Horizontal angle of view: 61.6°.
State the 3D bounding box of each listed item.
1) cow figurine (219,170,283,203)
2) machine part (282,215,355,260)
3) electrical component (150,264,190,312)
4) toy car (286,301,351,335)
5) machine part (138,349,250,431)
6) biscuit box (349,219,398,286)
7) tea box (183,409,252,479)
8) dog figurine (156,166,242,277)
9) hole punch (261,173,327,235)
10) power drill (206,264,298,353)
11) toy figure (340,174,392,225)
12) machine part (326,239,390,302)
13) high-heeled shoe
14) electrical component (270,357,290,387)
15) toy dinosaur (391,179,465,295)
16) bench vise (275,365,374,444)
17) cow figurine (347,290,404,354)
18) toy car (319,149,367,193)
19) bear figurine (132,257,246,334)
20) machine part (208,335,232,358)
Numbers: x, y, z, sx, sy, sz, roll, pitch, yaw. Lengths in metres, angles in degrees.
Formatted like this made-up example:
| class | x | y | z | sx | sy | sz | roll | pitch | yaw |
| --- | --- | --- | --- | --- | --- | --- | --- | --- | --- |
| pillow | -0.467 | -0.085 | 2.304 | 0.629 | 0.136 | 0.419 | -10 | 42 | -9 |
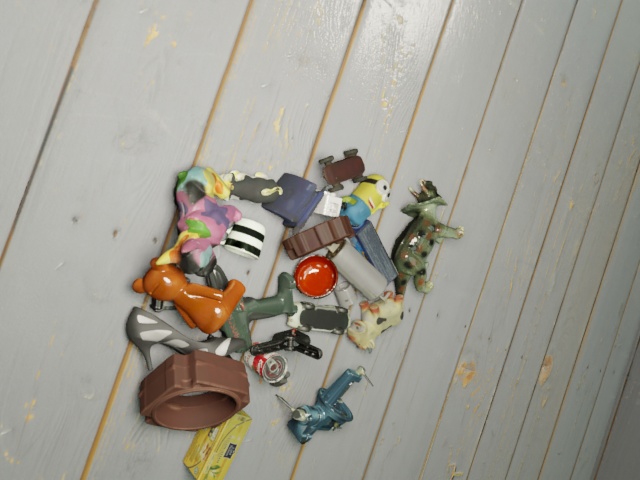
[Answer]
| class | x | y | z | sx | sy | sz | roll | pitch | yaw |
| --- | --- | --- | --- | --- | --- | --- | --- | --- | --- |
| cow figurine | -0.172 | -0.114 | 1.196 | 0.167 | 0.098 | 0.068 | 0 | 106 | -36 |
| machine part | -0.003 | -0.004 | 1.288 | 0.179 | 0.179 | 0.056 | -20 | 86 | -31 |
| electrical component | -0.323 | 0.094 | 1.163 | 0.075 | 0.048 | 0.119 | 7 | 97 | -37 |
| toy car | 0.001 | 0.205 | 1.411 | 0.201 | 0.056 | 0.073 | 13 | 86 | -38 |
| machine part | -0.268 | 0.332 | 1.161 | 0.201 | 0.087 | 0.201 | 29 | 123 | -37 |
| biscuit box | 0.141 | 0.034 | 1.471 | 0.063 | 0.059 | 0.202 | -41 | 120 | -21 |
| tea box | -0.242 | 0.471 | 1.266 | 0.068 | 0.098 | 0.169 | 31 | 83 | -35 |
| dog figurine | -0.256 | -0.032 | 1.076 | 0.191 | 0.108 | 0.219 | 62 | 27 | -17 |
| hole punch | -0.064 | -0.093 | 1.271 | 0.092 | 0.116 | 0.142 | 43 | 75 | -25 |
| power drill | -0.157 | 0.140 | 1.270 | 0.207 | 0.086 | 0.231 | -19 | 112 | -35 |
| toy figure | 0.109 | -0.101 | 1.410 | 0.180 | 0.089 | 0.082 | -42 | 152 | -10 |
| machine part | 0.097 | 0.080 | 1.415 | 0.243 | 0.079 | 0.079 | 45 | 73 | -19 |
| high-heeled shoe | -0.291 | 0.197 | 1.179 | 0.249 | 0.086 | 0.145 | -9 | 92 | -27 |
| electrical component | -0.105 | 0.334 | 1.356 | 0.021 | 0.094 | 0.063 | 3 | 60 | -32 |
| toy dinosaur | 0.271 | 0.020 | 1.533 | 0.192 | 0.131 | 0.404 | 27 | 88 | -23 |
| bench vise | 0.026 | 0.423 | 1.420 | 0.240 | 0.129 | 0.223 | -50 | 133 | 5 |
| cow figurine | 0.155 | 0.233 | 1.511 | 0.195 | 0.086 | 0.127 | -21 | 108 | -34 |
| toy car | 0.055 | -0.172 | 1.335 | 0.202 | 0.053 | 0.089 | -30 | 106 | -55 |
| bear figurine | -0.273 | 0.105 | 1.116 | 0.196 | 0.132 | 0.120 | 37 | 115 | -7 |
| machine part | -0.233 | 0.291 | 1.268 | 0.138 | 0.039 | 0.084 | 46 | 63 | -21 |
